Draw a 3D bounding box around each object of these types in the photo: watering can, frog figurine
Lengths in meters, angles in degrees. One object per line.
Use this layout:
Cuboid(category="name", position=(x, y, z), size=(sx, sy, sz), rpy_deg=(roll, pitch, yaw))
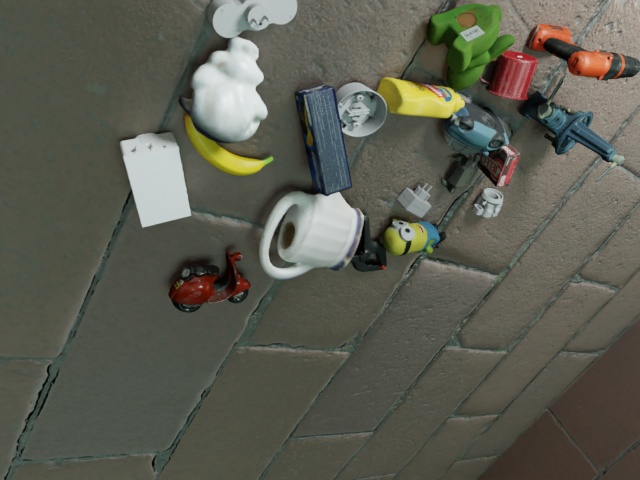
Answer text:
Cuboid(category="watering can", position=(0.003, -0.056, 1.107), size=(0.223, 0.106, 0.343), rpy_deg=(14, 110, -35))
Cuboid(category="frog figurine", position=(-0.142, -0.242, 0.844), size=(0.136, 0.126, 0.157), rpy_deg=(32, 120, -24))
